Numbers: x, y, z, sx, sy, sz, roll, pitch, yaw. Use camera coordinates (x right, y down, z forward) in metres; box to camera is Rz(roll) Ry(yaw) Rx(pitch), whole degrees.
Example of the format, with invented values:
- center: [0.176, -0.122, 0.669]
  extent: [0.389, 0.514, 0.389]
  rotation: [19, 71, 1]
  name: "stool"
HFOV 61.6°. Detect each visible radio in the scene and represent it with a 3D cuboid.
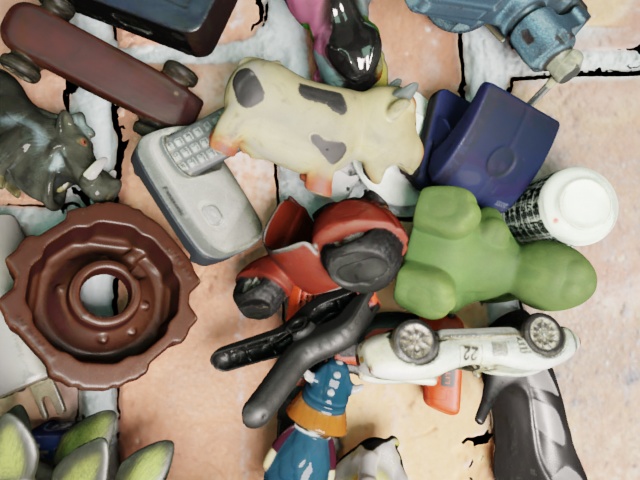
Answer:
- center: [-0.201, -0.294, 0.569]
  extent: [0.230, 0.073, 0.131]
  rotation: [20, 86, 0]
  name: "radio"

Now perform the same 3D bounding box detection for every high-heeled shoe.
- center: [0.241, 0.198, 0.575]
  extent: [0.248, 0.086, 0.145]
  rotation: [52, 53, -16]
  name: "high-heeled shoe"

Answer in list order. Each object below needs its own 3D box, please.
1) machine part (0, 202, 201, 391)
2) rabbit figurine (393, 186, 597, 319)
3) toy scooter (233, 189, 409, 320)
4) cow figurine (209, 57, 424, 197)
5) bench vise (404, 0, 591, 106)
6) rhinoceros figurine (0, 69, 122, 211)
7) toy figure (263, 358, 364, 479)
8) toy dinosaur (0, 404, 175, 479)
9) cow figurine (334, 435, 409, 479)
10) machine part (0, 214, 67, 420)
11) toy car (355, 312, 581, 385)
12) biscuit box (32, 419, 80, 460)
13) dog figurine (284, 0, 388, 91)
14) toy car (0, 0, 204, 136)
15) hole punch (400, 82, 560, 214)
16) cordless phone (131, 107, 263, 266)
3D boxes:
- center: [-0.209, 0.054, 0.520]
  extent: [0.179, 0.056, 0.179]
  rotation: [9, 69, -26]
  name: "machine part"
- center: [0.171, 0.032, 0.526]
  extent: [0.170, 0.159, 0.121]
  rotation: [15, 87, 17]
  name: "rabbit figurine"
- center: [-0.001, -0.002, 0.525]
  extent: [0.184, 0.135, 0.075]
  rotation: [-20, 127, 25]
  name: "toy scooter"
- center: [0.007, -0.109, 0.500]
  extent: [0.195, 0.085, 0.127]
  rotation: [20, 106, -12]
  name: "cow figurine"
- center: [0.158, -0.242, 0.539]
  extent: [0.240, 0.129, 0.223]
  rotation: [-12, 78, -37]
  name: "bench vise"
- center: [-0.292, -0.097, 0.555]
  extent: [0.190, 0.073, 0.112]
  rotation: [42, 75, 2]
  name: "rhinoceros figurine"
- center: [-0.010, 0.182, 0.501]
  extent: [0.064, 0.058, 0.154]
  rotation: [23, 85, -34]
  name: "toy figure"
- center: [-0.216, 0.251, 0.452]
  extent: [0.472, 0.105, 0.198]
  rotation: [14, 85, -1]
  name: "toy dinosaur"
- center: [0.020, 0.265, 0.534]
  extent: [0.068, 0.098, 0.167]
  rotation: [35, 115, -8]
  name: "cow figurine"
- center: [-0.313, 0.064, 0.535]
  extent: [0.079, 0.079, 0.243]
  rotation: [-24, 88, -4]
  name: "machine part"
- center: [0.132, 0.101, 0.485]
  extent: [0.202, 0.073, 0.056]
  rotation: [-1, 72, -8]
  name: "toy car"
- center: [-0.258, 0.284, 0.531]
  extent: [0.063, 0.059, 0.202]
  rotation: [1, 86, -3]
  name: "biscuit box"
- center: [0.007, -0.252, 0.567]
  extent: [0.108, 0.192, 0.218]
  rotation: [-19, 122, -7]
  name: "dog figurine"
- center: [-0.222, -0.174, 0.559]
  extent: [0.202, 0.053, 0.089]
  rotation: [25, 84, -19]
  name: "toy car"
- center: [0.168, -0.091, 0.549]
  extent: [0.142, 0.092, 0.115]
  rotation: [17, 85, -30]
  name: "hole punch"
- center: [-0.083, -0.071, 0.558]
  extent: [0.184, 0.089, 0.146]
  rotation: [-33, 88, -12]
  name: "cordless phone"
